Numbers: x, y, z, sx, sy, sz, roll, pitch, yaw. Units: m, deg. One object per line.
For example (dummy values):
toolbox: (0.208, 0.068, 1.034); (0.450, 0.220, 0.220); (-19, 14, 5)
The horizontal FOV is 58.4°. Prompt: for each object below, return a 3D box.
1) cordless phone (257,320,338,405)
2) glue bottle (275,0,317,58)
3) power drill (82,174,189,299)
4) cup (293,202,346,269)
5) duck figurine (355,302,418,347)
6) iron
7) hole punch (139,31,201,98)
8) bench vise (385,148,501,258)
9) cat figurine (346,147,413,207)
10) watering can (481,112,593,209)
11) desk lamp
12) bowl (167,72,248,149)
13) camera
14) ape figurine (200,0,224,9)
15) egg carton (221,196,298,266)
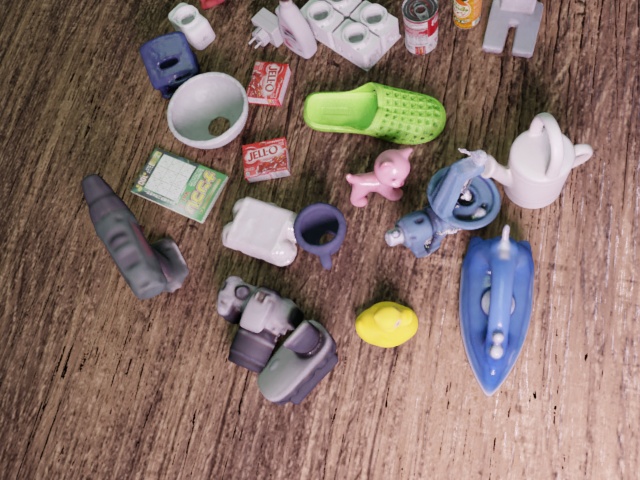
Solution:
cordless phone: (-0.048, 0.186, 0.903); (0.094, 0.185, 0.148); (37, 81, 21)
glue bottle: (-0.056, -0.434, 1.129); (0.078, 0.173, 0.037); (35, 81, 20)
power drill: (-0.318, 0.010, 1.005); (0.075, 0.209, 0.229); (-33, 68, -1)
cup: (0.009, 0.004, 1.004); (0.091, 0.095, 0.117); (-15, 69, 6)
duck figurine: (0.108, 0.133, 0.944); (0.104, 0.086, 0.077); (-7, 70, 9)
iron: (0.277, 0.107, 0.890); (0.118, 0.142, 0.258); (4, 72, 13)
hole punch: (-0.308, -0.367, 1.200); (0.108, 0.091, 0.101); (-21, 68, 4)
bench vise: (0.207, -0.051, 0.917); (0.121, 0.220, 0.207); (41, 83, 21)
cat figurine: (0.107, -0.118, 1.015); (0.127, 0.118, 0.067); (-12, 69, 7)
watering can: (0.351, -0.128, 0.930); (0.173, 0.194, 0.100); (-32, 68, -1)
desk lamp: (0.374, -0.483, 1.040); (0.117, 0.214, 0.203); (12, 73, 15)
bowl: (-0.215, -0.247, 1.148); (0.167, 0.075, 0.167); (-3, 70, 10)
camera: (-0.120, 0.146, 0.977); (0.143, 0.101, 0.137); (19, 76, 17)
ape figurine: (-0.244, -0.562, 1.255); (0.077, 0.092, 0.076); (26, 78, 19)
egg carton: (-0.101, -0.016, 1.047); (0.150, 0.069, 0.107); (18, 75, 17)
